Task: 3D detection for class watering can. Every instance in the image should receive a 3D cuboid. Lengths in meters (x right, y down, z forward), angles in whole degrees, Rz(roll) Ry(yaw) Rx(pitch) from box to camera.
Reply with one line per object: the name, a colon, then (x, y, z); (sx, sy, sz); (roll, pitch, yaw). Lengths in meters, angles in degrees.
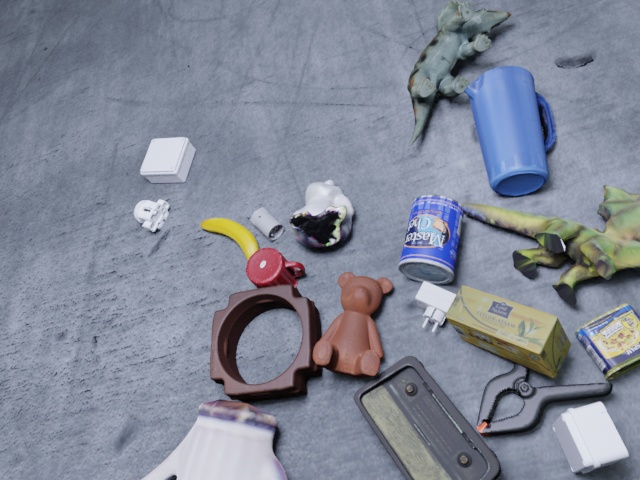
watering can: (-0.205, 0.391, 0.894); (0.348, 0.102, 0.229); (4, 63, 20)

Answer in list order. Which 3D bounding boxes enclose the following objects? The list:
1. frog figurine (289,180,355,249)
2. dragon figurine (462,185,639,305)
frog figurine: (0.003, -0.055, 1.097); (0.137, 0.121, 0.162); (-28, 21, 12)
dragon figurine: (0.475, -0.021, 0.917); (0.244, 0.119, 0.417); (-27, 43, -18)
